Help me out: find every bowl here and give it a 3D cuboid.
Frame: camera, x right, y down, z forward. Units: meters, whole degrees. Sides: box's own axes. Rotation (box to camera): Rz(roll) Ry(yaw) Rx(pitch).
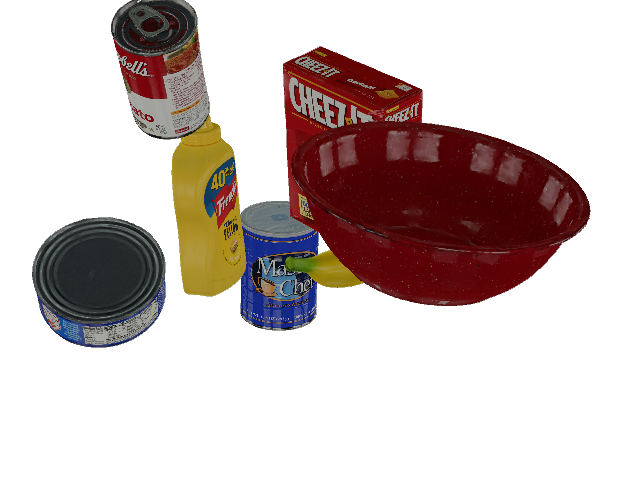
[{"bbox_3d":[0.061,-0.010,0.585,0.162,0.055,0.162,6,27,-3],"label":"bowl"}]

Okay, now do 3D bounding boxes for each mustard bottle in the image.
[{"bbox_3d":[-0.118,-0.045,1.108,0.058,0.192,0.096,6,26,21],"label":"mustard bottle"}]

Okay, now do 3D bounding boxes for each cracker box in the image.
[{"bbox_3d":[0.035,-0.096,1.243,0.072,0.214,0.164,-31,44,-33],"label":"cracker box"}]

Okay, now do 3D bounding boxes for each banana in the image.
[{"bbox_3d":[0.070,-0.004,0.899,0.198,0.037,0.069,-27,-20,9],"label":"banana"}]

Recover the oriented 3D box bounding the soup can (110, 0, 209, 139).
[{"bbox_3d":[-0.128,-0.140,0.872,0.068,0.068,0.102,0,-36,2],"label":"soup can"}]

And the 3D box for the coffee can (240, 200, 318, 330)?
[{"bbox_3d":[-0.054,0.032,1.393,0.103,0.140,0.103,1,25,-1],"label":"coffee can"}]

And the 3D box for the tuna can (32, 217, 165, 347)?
[{"bbox_3d":[-0.145,0.028,0.707,0.086,0.086,0.034,0,-38,-6],"label":"tuna can"}]
